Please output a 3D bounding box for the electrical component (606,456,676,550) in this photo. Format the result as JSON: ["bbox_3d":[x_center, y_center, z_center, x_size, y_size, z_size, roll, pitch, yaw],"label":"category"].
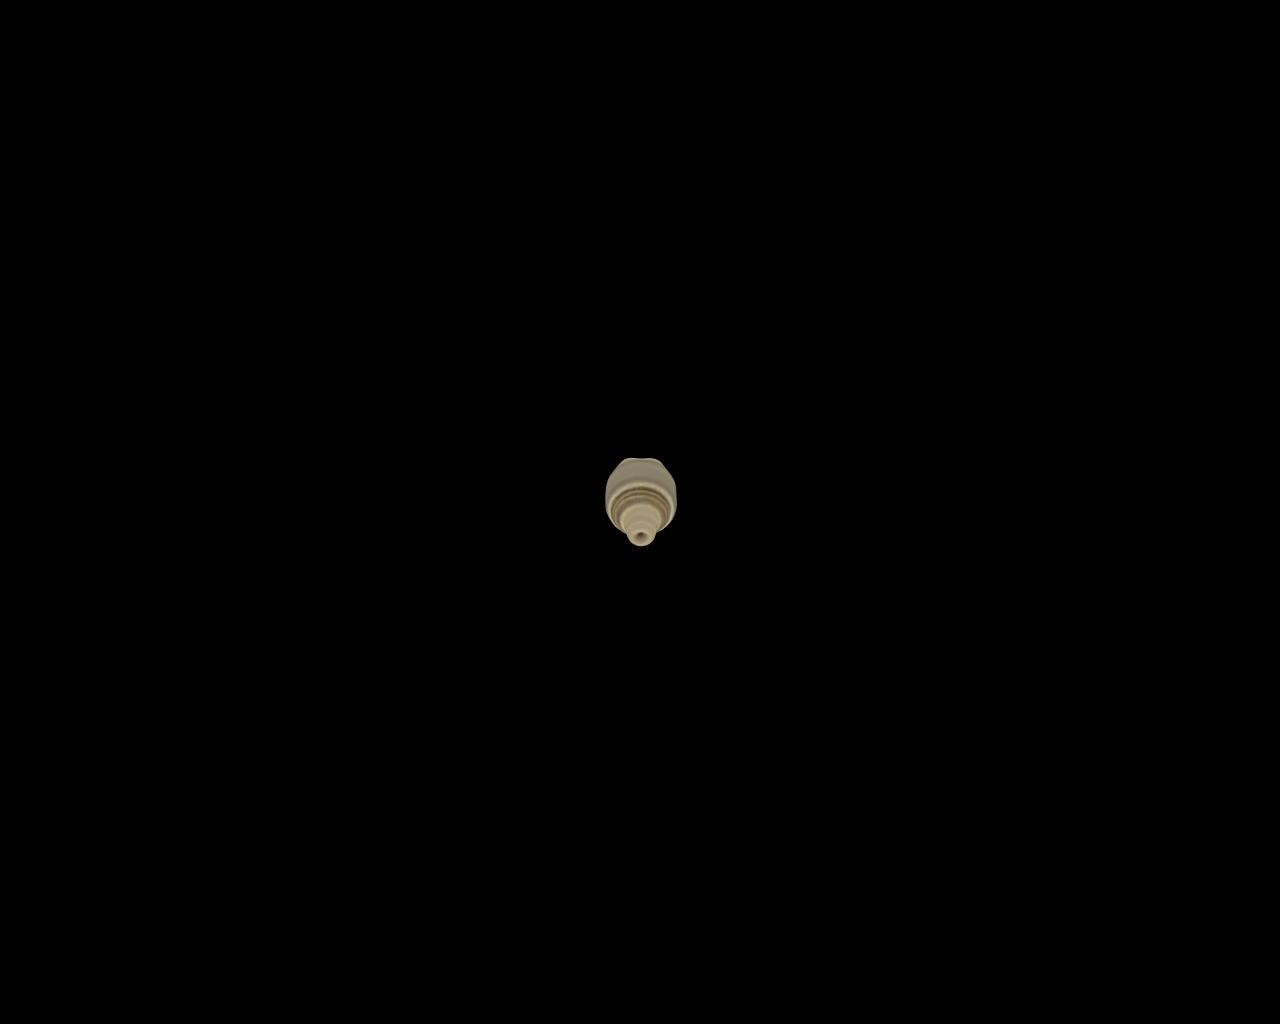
[{"bbox_3d":[0.001,-0.003,0.650,0.043,0.043,0.062,0,36,0],"label":"electrical component"}]
